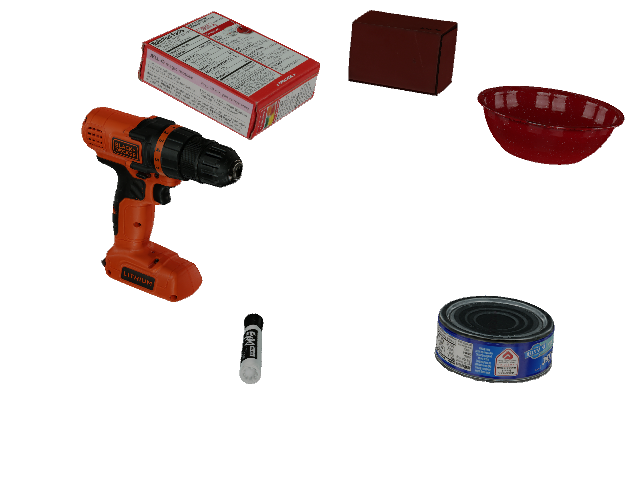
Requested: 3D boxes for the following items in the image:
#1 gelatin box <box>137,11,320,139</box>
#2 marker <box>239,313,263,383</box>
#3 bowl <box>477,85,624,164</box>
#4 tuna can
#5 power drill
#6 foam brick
[{"bbox_3d":[-0.057,-0.105,0.666,0.089,0.030,0.073,29,39,18],"label":"gelatin box"},{"bbox_3d":[-0.062,0.096,0.975,0.020,0.020,0.121,0,18,-2],"label":"marker"},{"bbox_3d":[0.251,-0.125,1.189,0.162,0.055,0.162,5,24,-2],"label":"bowl"},{"bbox_3d":[0.128,0.071,0.782,0.086,0.034,0.086,1,19,-1],"label":"tuna can"},{"bbox_3d":[-0.160,-0.034,1.089,0.185,0.188,0.057,20,32,26],"label":"power drill"},{"bbox_3d":[0.067,-0.155,0.877,0.078,0.051,0.053,13,26,18],"label":"foam brick"}]
